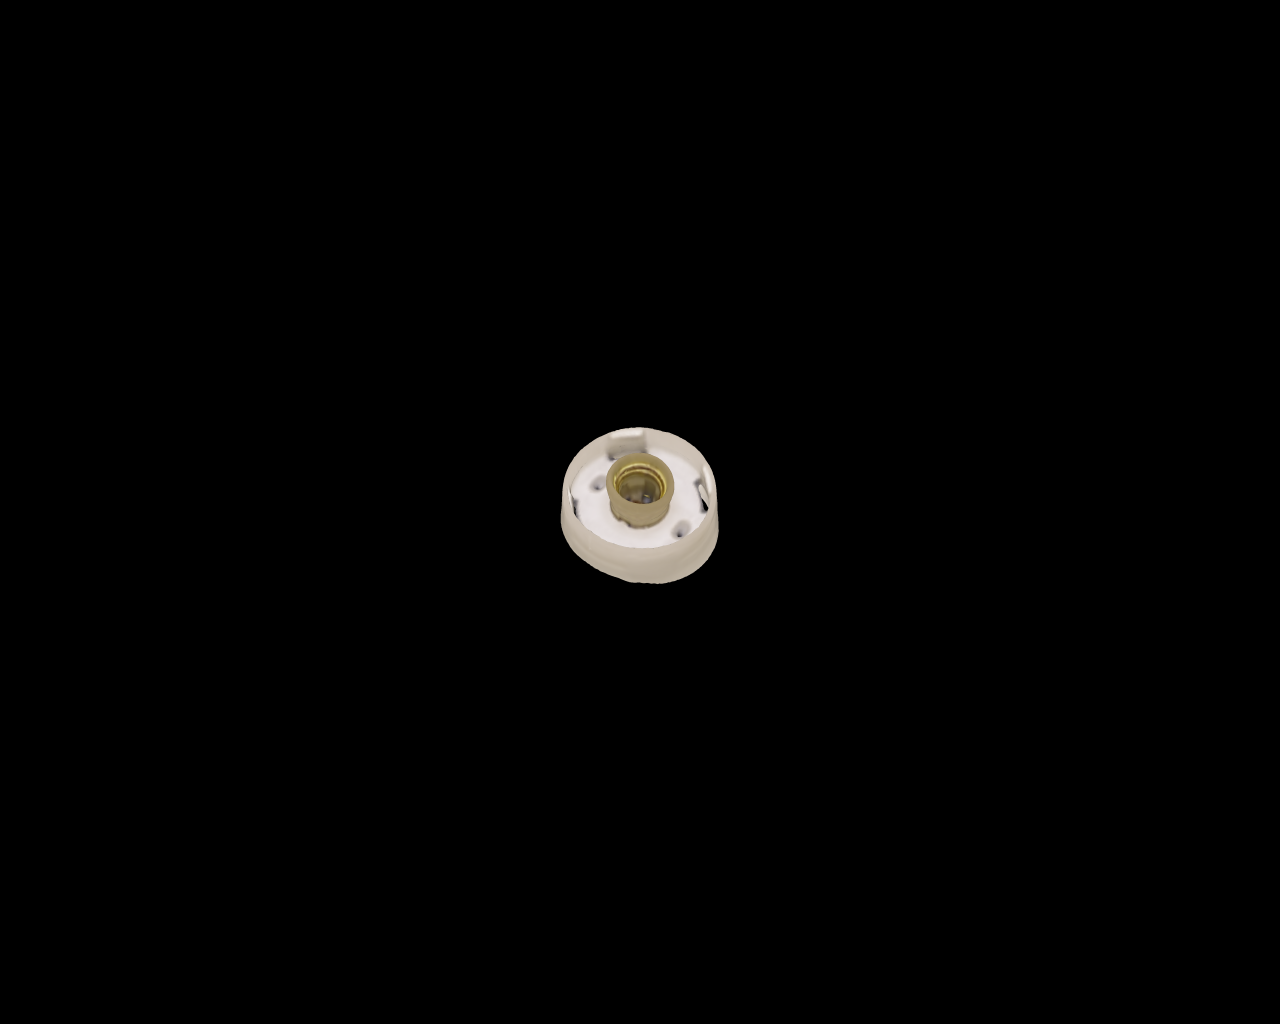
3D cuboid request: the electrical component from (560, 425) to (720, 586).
[{"bbox_3d":[0.001,-0.003,0.650,0.099,0.099,0.064,0,-34,0],"label":"electrical component"}]
